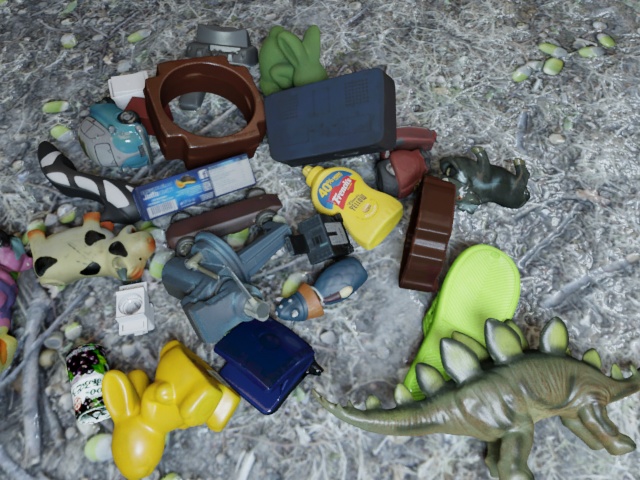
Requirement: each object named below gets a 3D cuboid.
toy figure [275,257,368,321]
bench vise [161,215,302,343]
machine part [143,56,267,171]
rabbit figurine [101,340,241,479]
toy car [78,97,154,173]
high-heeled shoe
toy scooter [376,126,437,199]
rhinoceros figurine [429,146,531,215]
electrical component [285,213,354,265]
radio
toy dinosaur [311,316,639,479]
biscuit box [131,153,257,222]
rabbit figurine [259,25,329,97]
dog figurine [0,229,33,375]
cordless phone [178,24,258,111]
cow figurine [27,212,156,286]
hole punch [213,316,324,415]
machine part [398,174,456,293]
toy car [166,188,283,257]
[{"bbox_3d":[0.002,0.083,0.833,0.154,0.064,0.057,-32,100,-12],"label":"toy figure"},{"bbox_3d":[-0.120,0.038,0.808,0.224,0.128,0.240,3,37,48],"label":"bench vise"},{"bbox_3d":[-0.211,-0.236,0.999,0.201,0.087,0.201,-16,70,-25],"label":"machine part"},{"bbox_3d":[-0.219,0.229,0.718,0.162,0.121,0.173,35,84,14],"label":"rabbit figurine"},{"bbox_3d":[-0.388,-0.189,0.987,0.162,0.109,0.103,36,56,26],"label":"toy car"},{"bbox_3d":[-0.401,-0.118,0.962,0.145,0.086,0.249,-31,70,-13],"label":"high-heeled shoe"},{"bbox_3d":[0.159,-0.153,0.972,0.135,0.075,0.184,-9,53,-5],"label":"toy scooter"},{"bbox_3d":[0.265,-0.096,0.917,0.190,0.073,0.112,6,82,-15],"label":"rhinoceros figurine"},{"bbox_3d":[-0.002,-0.003,0.846,0.048,0.119,0.075,-25,77,30],"label":"electrical component"},{"bbox_3d":[0.018,-0.208,0.943,0.230,0.073,0.131,-6,85,27],"label":"radio"},{"bbox_3d":[0.231,0.205,0.692,0.471,0.105,0.198,-10,73,-13],"label":"toy dinosaur"},{"bbox_3d":[-0.215,-0.091,0.922,0.203,0.063,0.059,-21,101,-22],"label":"biscuit box"},{"bbox_3d":[-0.033,-0.336,1.043,0.121,0.158,0.170,-25,53,-24],"label":"rabbit figurine"},{"bbox_3d":[-0.506,0.090,0.829,0.109,0.191,0.219,-6,23,2],"label":"dog figurine"},{"bbox_3d":[-0.215,-0.346,1.116,0.147,0.088,0.184,9,69,7],"label":"cordless phone"},{"bbox_3d":[-0.361,0.026,0.864,0.195,0.085,0.127,-15,72,1],"label":"cow figurine"},{"bbox_3d":[-0.078,0.166,0.768,0.142,0.092,0.116,30,59,23],"label":"hole punch"},{"bbox_3d":[0.165,-0.009,0.824,0.056,0.179,0.179,11,58,5],"label":"machine part"},{"bbox_3d":[-0.161,-0.029,0.915,0.202,0.053,0.089,-19,38,-11],"label":"toy car"}]
